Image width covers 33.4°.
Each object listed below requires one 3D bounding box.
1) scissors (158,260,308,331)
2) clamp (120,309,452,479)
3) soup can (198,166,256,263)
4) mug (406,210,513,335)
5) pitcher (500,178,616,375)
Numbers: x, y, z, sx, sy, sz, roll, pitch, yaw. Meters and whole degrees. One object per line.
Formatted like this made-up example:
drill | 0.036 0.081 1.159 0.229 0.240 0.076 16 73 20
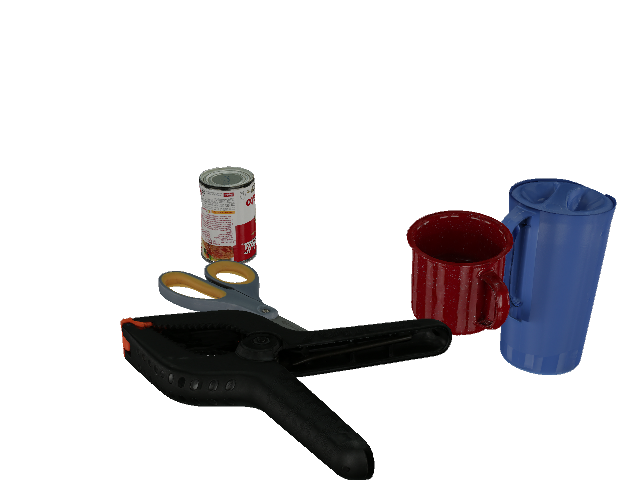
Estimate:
scissors | -0.043 0.055 0.902 0.202 0.016 0.096 16 26 23
clamp | -0.027 0.075 0.675 0.210 0.036 0.164 12 26 27
soup can | -0.111 -0.030 1.279 0.068 0.102 0.068 0 26 0
mug | 0.129 0.036 0.949 0.093 0.081 0.117 -18 36 -25
pitcher | 0.292 0.051 1.386 0.149 0.243 0.145 5 23 5
